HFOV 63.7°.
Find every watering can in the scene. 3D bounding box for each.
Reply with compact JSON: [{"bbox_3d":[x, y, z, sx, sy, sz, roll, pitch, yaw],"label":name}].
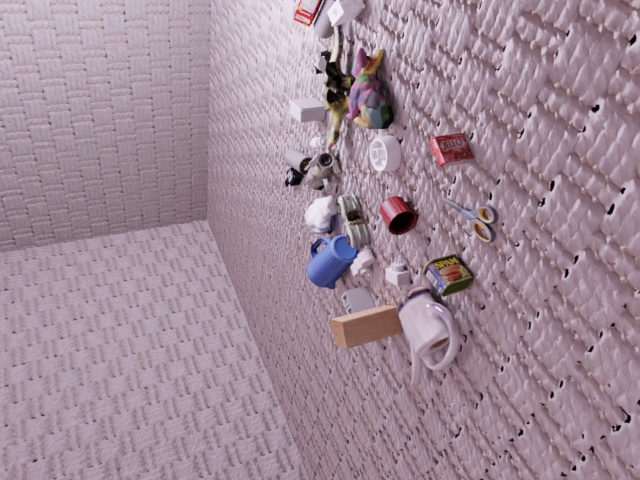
[{"bbox_3d":[0.290,0.276,1.480,0.339,0.104,0.229,111,143,-50],"label":"watering can"}]

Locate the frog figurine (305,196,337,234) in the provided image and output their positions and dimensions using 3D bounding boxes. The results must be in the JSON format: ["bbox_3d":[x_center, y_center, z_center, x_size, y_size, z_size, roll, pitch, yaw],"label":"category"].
[{"bbox_3d":[0.006,-0.099,1.977,0.156,0.123,0.140,106,167,-66],"label":"frog figurine"}]

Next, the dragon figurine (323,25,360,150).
[{"bbox_3d":[0.044,-0.516,1.762,0.242,0.122,0.411,176,93,-75],"label":"dragon figurine"}]
